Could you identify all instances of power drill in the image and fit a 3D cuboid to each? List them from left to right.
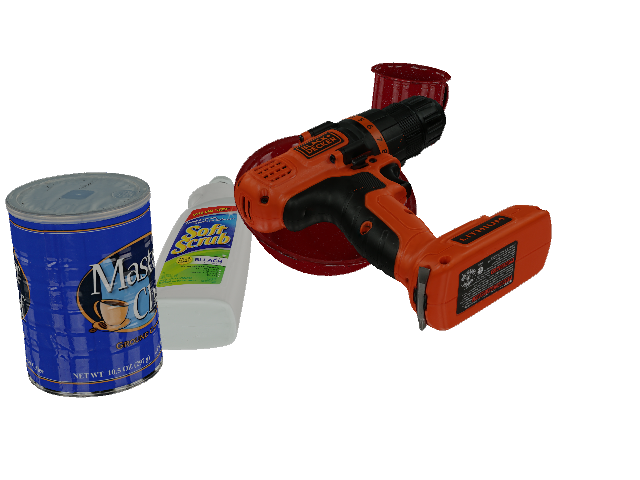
[{"bbox_3d":[0.062,-0.028,0.726,0.184,0.057,0.188,-30,44,-28],"label":"power drill"}]

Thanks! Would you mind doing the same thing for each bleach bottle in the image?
[{"bbox_3d":[-0.126,0.010,1.138,0.102,0.068,0.250,-2,36,3],"label":"bleach bottle"}]

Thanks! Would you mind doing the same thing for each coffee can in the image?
[{"bbox_3d":[-0.173,0.030,0.793,0.103,0.140,0.103,-1,20,0],"label":"coffee can"}]

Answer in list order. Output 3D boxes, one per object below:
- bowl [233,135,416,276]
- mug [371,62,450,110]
[{"bbox_3d":[0.002,-0.021,0.952,0.162,0.162,0.055,0,-43,-10],"label":"bowl"},{"bbox_3d":[0.110,-0.161,1.260,0.093,0.081,0.117,23,28,37],"label":"mug"}]
